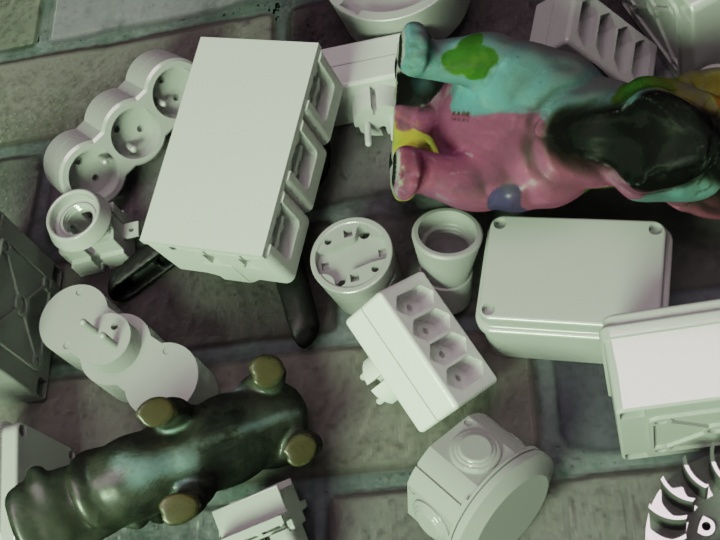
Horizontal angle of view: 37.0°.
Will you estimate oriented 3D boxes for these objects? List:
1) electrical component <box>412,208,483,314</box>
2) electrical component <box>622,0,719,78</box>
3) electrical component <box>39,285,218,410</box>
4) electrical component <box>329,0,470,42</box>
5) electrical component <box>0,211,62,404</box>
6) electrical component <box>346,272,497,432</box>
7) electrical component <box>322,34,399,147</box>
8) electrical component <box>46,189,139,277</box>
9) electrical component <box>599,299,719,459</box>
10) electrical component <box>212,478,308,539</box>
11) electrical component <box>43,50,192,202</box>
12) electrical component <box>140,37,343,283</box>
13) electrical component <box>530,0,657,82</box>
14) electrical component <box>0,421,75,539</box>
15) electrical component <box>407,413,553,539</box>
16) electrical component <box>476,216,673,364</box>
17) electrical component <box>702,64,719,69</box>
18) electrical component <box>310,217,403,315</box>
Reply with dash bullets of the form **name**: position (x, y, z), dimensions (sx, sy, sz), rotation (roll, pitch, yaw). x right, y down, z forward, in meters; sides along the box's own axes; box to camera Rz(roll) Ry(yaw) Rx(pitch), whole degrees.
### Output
- **electrical component**: position (0.055, -0.002, 0.690), dimensions (0.044, 0.065, 0.044), rotation (-1, 49, 2)
- **electrical component**: position (0.217, -0.186, 0.710), dimensions (0.056, 0.108, 0.108), rotation (-27, 60, 4)
- **electrical component**: position (-0.163, 0.053, 0.721), dimensions (0.138, 0.073, 0.052), rotation (29, 75, 27)
- **electrical component**: position (0.031, -0.211, 0.804), dimensions (0.108, 0.060, 0.108), rotation (-7, 63, 13)
- **electrical component**: position (-0.259, 0.027, 0.743), dimensions (0.056, 0.108, 0.108), rotation (-6, 63, 11)
- **electrical component**: position (0.027, 0.059, 0.672), dimensions (0.083, 0.047, 0.076), rotation (56, 132, 9)
- **electrical component**: position (0.013, -0.122, 0.773), dimensions (0.083, 0.047, 0.075), rotation (-9, 62, 11)
- **electrical component**: position (-0.196, -0.027, 0.781), dimensions (0.066, 0.055, 0.048), rotation (-12, 62, 10)
- **electrical component**: position (0.192, 0.061, 0.594), dimensions (0.109, 0.108, 0.056), rotation (-9, 65, 12)
- **electrical component**: position (-0.053, 0.162, 0.638), dimensions (0.042, 0.081, 0.063), rotation (-22, 82, 5)
- **electrical component**: position (-0.186, -0.113, 0.825), dimensions (0.138, 0.052, 0.074), rotation (-47, 38, -9)
- **electrical component**: position (-0.075, -0.073, 0.720), dimensions (0.089, 0.061, 0.150), rotation (7, 73, 20)
- **electrical component**: position (0.145, -0.141, 0.734), dimensions (0.076, 0.083, 0.047), rotation (-18, 52, 52)
- **electrical component**: position (-0.223, 0.161, 0.683), dimensions (0.057, 0.078, 0.113), rotation (-16, 61, 12)
- **electrical component**: position (0.068, 0.126, 0.615), dimensions (0.080, 0.080, 0.051), rotation (-47, 56, -9)
- **electrical component**: position (0.133, 0.012, 0.665), dimensions (0.113, 0.057, 0.078), rotation (3, 65, 18)
- **electrical component**: position (0.249, -0.087, 0.680), dimensions (0.095, 0.059, 0.053), rotation (30, 76, 27)
- **electrical component**: position (0.000, 0.000, 0.715), dimensions (0.055, 0.047, 0.055), rotation (-7, 63, 13)
